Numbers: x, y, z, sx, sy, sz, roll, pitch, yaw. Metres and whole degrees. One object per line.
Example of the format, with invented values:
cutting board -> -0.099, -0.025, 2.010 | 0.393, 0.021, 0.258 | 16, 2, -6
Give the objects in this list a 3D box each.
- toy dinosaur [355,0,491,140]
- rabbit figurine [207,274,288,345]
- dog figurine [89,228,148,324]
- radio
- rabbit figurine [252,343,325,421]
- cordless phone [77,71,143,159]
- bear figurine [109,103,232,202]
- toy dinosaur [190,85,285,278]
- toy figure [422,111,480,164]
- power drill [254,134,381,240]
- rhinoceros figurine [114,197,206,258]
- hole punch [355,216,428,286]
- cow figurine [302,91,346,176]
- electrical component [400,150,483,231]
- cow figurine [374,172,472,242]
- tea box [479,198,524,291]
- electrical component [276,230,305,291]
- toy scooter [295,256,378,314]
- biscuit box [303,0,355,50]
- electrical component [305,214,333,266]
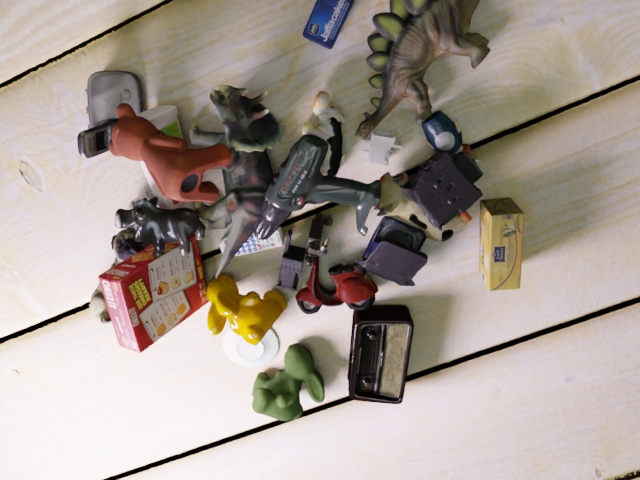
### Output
toy dinosaur -> 0.207, -0.376, 0.947 | 0.198, 0.105, 0.471 | 38, 104, -10
rabbit figurine -> -0.182, 0.149, 1.164 | 0.173, 0.162, 0.122 | 43, 118, 4
dog figurine -> -0.439, 0.072, 1.164 | 0.172, 0.121, 0.190 | -9, 98, 2
radio -> 0.134, 0.261, 1.230 | 0.131, 0.073, 0.229 | 3, 113, 0
rabbit figurine -> -0.062, 0.328, 1.244 | 0.159, 0.121, 0.170 | 27, 97, -3
cordless phone -> -0.397, -0.229, 0.977 | 0.089, 0.184, 0.146 | 7, 113, 3
bear figurine -> -0.273, -0.152, 0.945 | 0.196, 0.132, 0.120 | 39, 123, 25
toy dinosaur -> -0.154, -0.116, 1.062 | 0.192, 0.131, 0.404 | -4, 119, 4
toy figure -> 0.257, -0.179, 1.053 | 0.064, 0.058, 0.154 | -16, 120, 50
power drill -> 0.000, -0.075, 1.033 | 0.207, 0.086, 0.231 | 19, 114, -7
rhinoceros figurine -> -0.313, -0.029, 1.034 | 0.191, 0.073, 0.111 | 4, 129, 26
hole punch -> 0.158, 0.023, 1.133 | 0.142, 0.092, 0.115 | 21, 135, -12
cow figurine -> 0.013, -0.199, 1.042 | 0.098, 0.068, 0.167 | 13, 116, -9
electrical component -> 0.236, -0.102, 1.013 | 0.134, 0.058, 0.115 | -44, 105, 5
cow figurine -> 0.196, -0.068, 1.088 | 0.195, 0.085, 0.127 | 38, 102, -15
tea box -> 0.371, 0.008, 1.106 | 0.068, 0.098, 0.169 | -3, 115, 4
electrical component -> -0.058, 0.040, 1.143 | 0.048, 0.075, 0.119 | 14, 110, -3
toy scooter -> 0.030, 0.089, 1.162 | 0.184, 0.075, 0.135 | -8, 111, 10
biscuit box -> 0.037, -0.441, 0.943 | 0.063, 0.059, 0.202 | 24, 112, -9
electrical component -> -0.002, -0.004, 1.114 | 0.045, 0.102, 0.078 | 11, 138, 0
